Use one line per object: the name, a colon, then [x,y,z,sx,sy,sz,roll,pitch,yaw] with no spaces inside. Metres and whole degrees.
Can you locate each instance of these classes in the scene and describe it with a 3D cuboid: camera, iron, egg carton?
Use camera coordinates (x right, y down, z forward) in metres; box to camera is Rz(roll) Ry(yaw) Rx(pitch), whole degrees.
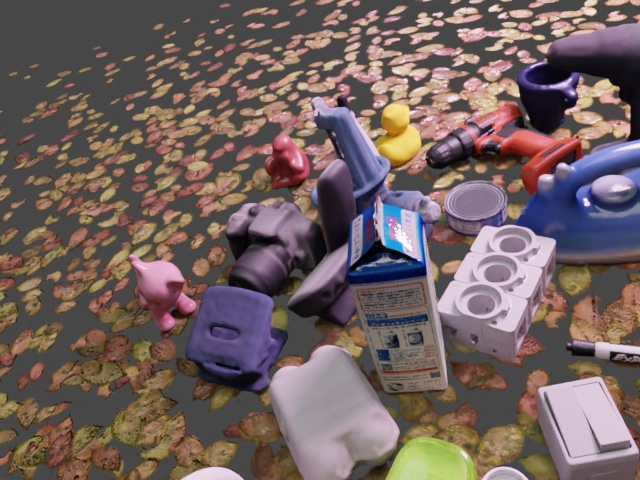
camera: [-0.083,0.014,0.804,0.142,0.101,0.137,12,49,32]
iron: [0.345,-0.056,0.689,0.258,0.142,0.118,-12,40,8]
egg carton: [0.010,0.182,0.601,0.107,0.069,0.150,-27,41,-10]

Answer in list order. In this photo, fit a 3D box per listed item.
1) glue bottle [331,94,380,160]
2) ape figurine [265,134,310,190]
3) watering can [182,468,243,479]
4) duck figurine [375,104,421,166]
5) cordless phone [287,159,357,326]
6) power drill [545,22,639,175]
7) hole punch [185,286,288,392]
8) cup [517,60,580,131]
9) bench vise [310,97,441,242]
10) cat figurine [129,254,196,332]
glue bottle: [0.050,-0.144,0.876,0.078,0.173,0.037,-9,41,12]
ape figurine: [-0.057,-0.137,0.972,0.076,0.092,0.077,-39,44,-22]
watering can: [-0.071,0.253,0.455,0.172,0.194,0.101,7,46,27]
duck figurine: [0.125,-0.182,0.959,0.077,0.086,0.105,12,48,31]
cordless phone: [0.007,0.003,0.716,0.093,0.185,0.148,13,49,32]
power drill: [0.416,-0.189,0.760,0.229,0.209,0.075,-13,40,7]
hole punch: [-0.105,0.119,0.699,0.108,0.091,0.101,6,46,26]
cup: [0.365,-0.215,0.898,0.091,0.095,0.117,-21,40,-3]
bench vise: [0.069,-0.090,0.771,0.206,0.220,0.122,7,46,28]
cat figurine: [-0.227,0.060,0.793,0.067,0.118,0.127,-38,44,-21]
